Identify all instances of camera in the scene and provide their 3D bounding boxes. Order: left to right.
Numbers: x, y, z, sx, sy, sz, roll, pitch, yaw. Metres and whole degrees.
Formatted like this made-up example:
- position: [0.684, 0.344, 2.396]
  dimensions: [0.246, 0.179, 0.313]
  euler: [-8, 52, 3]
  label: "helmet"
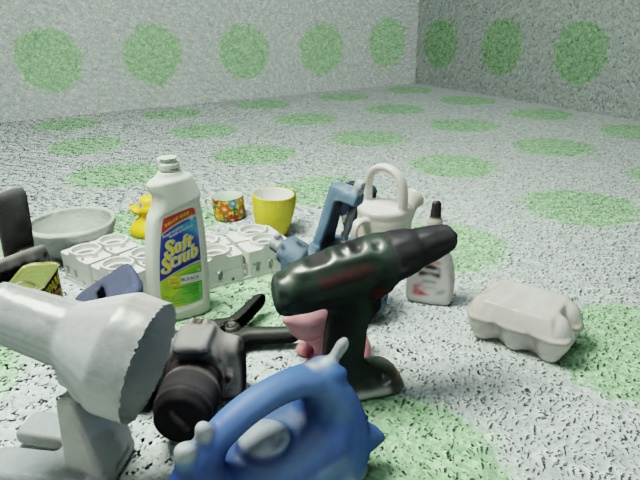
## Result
- position: [-0.165, 0.160, 0.672]
  dimensions: [0.143, 0.101, 0.137]
  euler: [0, 23, 1]
  label: "camera"

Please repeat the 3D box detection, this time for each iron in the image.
- position: [-0.058, 0.193, 0.537]
  dimensions: [0.259, 0.141, 0.118]
  euler: [-20, 29, -38]
  label: "iron"

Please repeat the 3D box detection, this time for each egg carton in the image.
- position: [0.292, 0.112, 0.819]
  dimensions: [0.149, 0.069, 0.107]
  euler: [15, 28, 34]
  label: "egg carton"

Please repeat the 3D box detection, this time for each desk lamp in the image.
- position: [-0.242, 0.144, 0.565]
  dimensions: [0.203, 0.214, 0.118]
  euler: [3, 23, 9]
  label: "desk lamp"

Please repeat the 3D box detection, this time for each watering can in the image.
- position: [0.121, -0.047, 1.043]
  dimensions: [0.100, 0.194, 0.173]
  euler: [10, 25, 23]
  label: "watering can"

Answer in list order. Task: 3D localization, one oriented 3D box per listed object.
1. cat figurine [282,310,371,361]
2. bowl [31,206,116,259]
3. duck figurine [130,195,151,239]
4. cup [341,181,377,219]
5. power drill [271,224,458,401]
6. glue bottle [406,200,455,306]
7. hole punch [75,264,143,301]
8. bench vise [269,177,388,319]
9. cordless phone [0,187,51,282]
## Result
- position: [0.005, 0.109, 0.770]
  dimensions: [0.128, 0.118, 0.067]
  euler: [-9, 24, -20]
  label: "cat figurine"
- position: [-0.479, -0.006, 1.115]
  dimensions: [0.167, 0.075, 0.167]
  euler: [0, 23, 0]
  label: "bowl"
- position: [-0.352, -0.054, 1.212]
  dimensions: [0.104, 0.086, 0.077]
  euler: [-3, 23, -6]
  label: "duck figurine"
- position: [0.074, -0.073, 1.237]
  dimensions: [0.091, 0.095, 0.117]
  euler: [-3, 23, -4]
  label: "cup"
- position: [0.056, 0.088, 0.700]
  dimensions: [0.230, 0.208, 0.075]
  euler: [-7, 23, -15]
  label: "power drill"
- position: [0.178, 0.019, 0.909]
  dimensions: [0.078, 0.173, 0.037]
  euler: [5, 23, 13]
  label: "glue bottle"
- position: [-0.311, 0.095, 0.846]
  dimensions: [0.101, 0.091, 0.108]
  euler: [-12, 25, -26]
  label: "hole punch"
- position: [0.005, 0.008, 0.880]
  dimensions: [0.207, 0.220, 0.121]
  euler: [5, 23, 14]
  label: "bench vise"
- position: [-0.520, 0.014, 0.923]
  dimensions: [0.093, 0.185, 0.148]
  euler: [11, 25, 25]
  label: "cordless phone"
